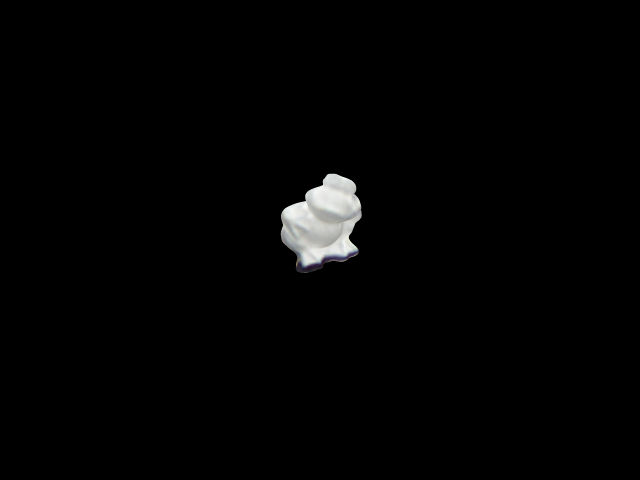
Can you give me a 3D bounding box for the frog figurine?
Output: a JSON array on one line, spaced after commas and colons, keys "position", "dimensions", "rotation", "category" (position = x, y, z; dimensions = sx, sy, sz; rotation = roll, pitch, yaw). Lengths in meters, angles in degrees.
[{"position": [0.003, -0.043, 0.850], "dimensions": [0.137, 0.156, 0.125], "rotation": [-4, 31, -6], "category": "frog figurine"}]
